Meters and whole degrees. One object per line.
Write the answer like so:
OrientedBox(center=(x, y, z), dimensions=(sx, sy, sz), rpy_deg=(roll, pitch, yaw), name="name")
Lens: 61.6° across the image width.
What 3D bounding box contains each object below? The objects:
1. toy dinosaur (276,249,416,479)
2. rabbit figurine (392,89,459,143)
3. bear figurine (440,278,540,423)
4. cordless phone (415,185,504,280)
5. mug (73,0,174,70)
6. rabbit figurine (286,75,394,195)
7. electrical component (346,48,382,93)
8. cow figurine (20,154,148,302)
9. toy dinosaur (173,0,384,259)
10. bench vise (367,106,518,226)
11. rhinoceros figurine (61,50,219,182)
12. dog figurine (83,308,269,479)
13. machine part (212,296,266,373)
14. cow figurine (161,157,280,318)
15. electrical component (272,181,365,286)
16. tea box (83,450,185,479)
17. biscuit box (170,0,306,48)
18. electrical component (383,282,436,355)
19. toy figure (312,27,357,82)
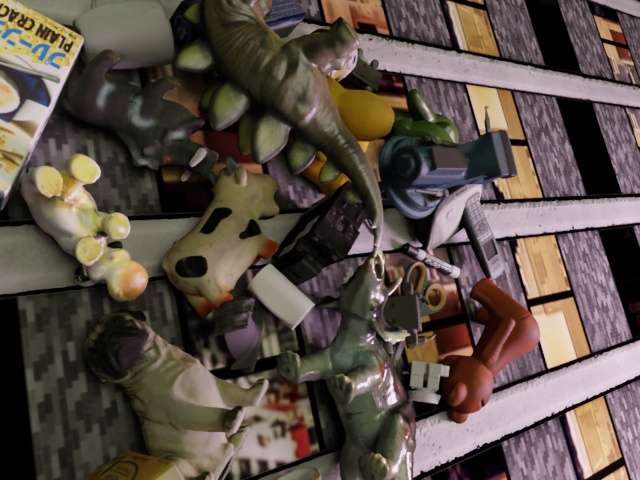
OrientedBox(center=(0.069, 0.216, 0.700), dimensions=(0.192, 0.131, 0.404), rpy_deg=(-20, 97, -51), name="toy dinosaur")
OrientedBox(center=(0.179, -0.170, 0.924), dimensions=(0.159, 0.121, 0.170), rpy_deg=(47, 36, -3), name="rabbit figurine")
OrientedBox(center=(0.246, 0.178, 0.846), dimensions=(0.196, 0.132, 0.120), rpy_deg=(-41, 137, -8), name="bear figurine")
OrientedBox(center=(0.238, -0.002, 0.907), dimensions=(0.146, 0.089, 0.184), rpy_deg=(-29, 96, -37), name="cordless phone")
OrientedBox(center=(-0.251, -0.264, 0.668), dimensions=(0.107, 0.081, 0.109), rpy_deg=(-23, 93, -29), name="mug")
OrientedBox(center=(0.029, -0.165, 0.764), dimensions=(0.162, 0.173, 0.122), rpy_deg=(44, 59, -19), name="rabbit figurine")
OrientedBox(center=(0.074, -0.283, 0.927), dimensions=(0.063, 0.021, 0.094), rpy_deg=(27, 62, -24), name="electrical component")
OrientedBox(center=(-0.256, -0.005, 0.578), dimensions=(0.068, 0.098, 0.167), rpy_deg=(-42, 117, -42), name="cow figurine")
OrientedBox(center=(-0.048, -0.193, 0.663), dimensions=(0.198, 0.105, 0.471), rpy_deg=(-43, 80, 3), name="toy dinosaur")
OrientedBox(center=(0.148, -0.093, 0.778), dimensions=(0.223, 0.241, 0.128), rpy_deg=(-22, 92, -42), name="bench vise")
OrientedBox(center=(-0.211, -0.144, 0.655), dimensions=(0.190, 0.073, 0.112), rpy_deg=(28, 62, -21), name="rhinoceros figurine")
OrientedBox(center=(-0.175, 0.182, 0.575), dimensions=(0.191, 0.121, 0.172), rpy_deg=(24, 90, 9), name="dog figurine")
OrientedBox(center=(-0.089, 0.107, 0.626), dimensions=(0.039, 0.138, 0.084), rpy_deg=(11, 67, 8), name="machine part")
OrientedBox(center=(-0.118, -0.014, 0.672), dimensions=(0.127, 0.085, 0.195), rpy_deg=(48, 57, -16), name="cow figurine")
OrientedBox(center=(-0.001, -0.002, 0.723), dimensions=(0.058, 0.115, 0.134), rpy_deg=(42, 55, -12), name="electrical component")
OrientedBox(center=(-0.181, 0.249, 0.483), dimensions=(0.098, 0.170, 0.068), rpy_deg=(-30, 93, -38), name="tea box")
OrientedBox(center=(-0.119, -0.323, 0.788), dimensions=(0.203, 0.059, 0.062), rpy_deg=(-30, 93, -37), name="biscuit box")
OrientedBox(center=(0.126, 0.116, 0.800), dimensions=(0.045, 0.078, 0.102), rpy_deg=(47, 31, -60), name="electrical component")
OrientedBox(center=(-0.013, -0.272, 0.830), dimensions=(0.180, 0.082, 0.089), rpy_deg=(-38, 98, -34), name="toy figure")
